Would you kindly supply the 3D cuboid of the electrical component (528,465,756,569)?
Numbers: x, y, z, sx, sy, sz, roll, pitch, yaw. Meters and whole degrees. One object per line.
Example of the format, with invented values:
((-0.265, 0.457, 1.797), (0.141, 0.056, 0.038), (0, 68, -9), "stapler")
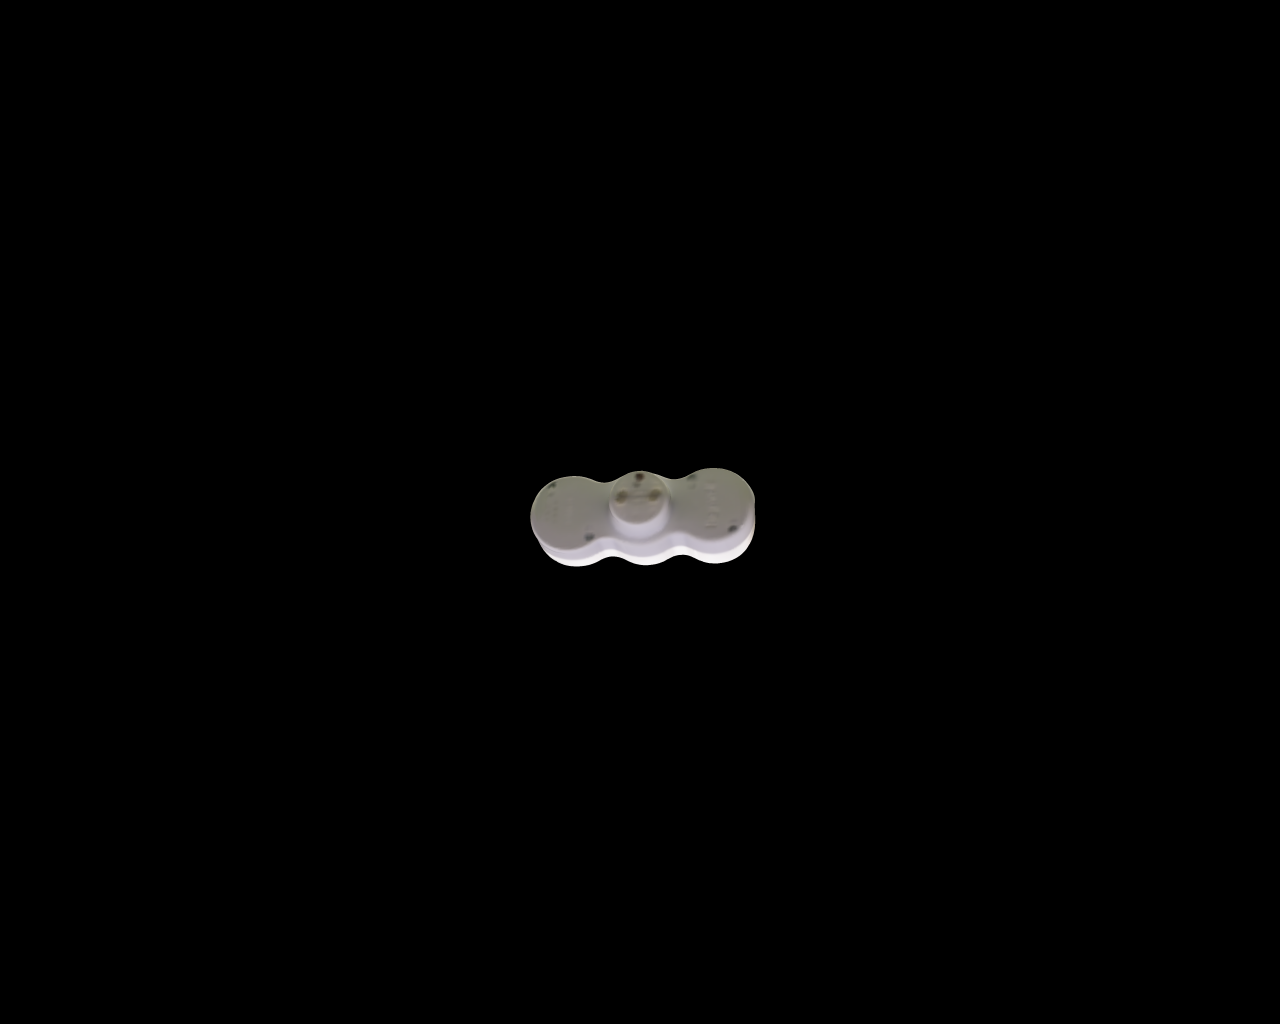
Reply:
((0.001, -0.003, 0.650), (0.138, 0.052, 0.073), (-2, -23, 5), "electrical component")
